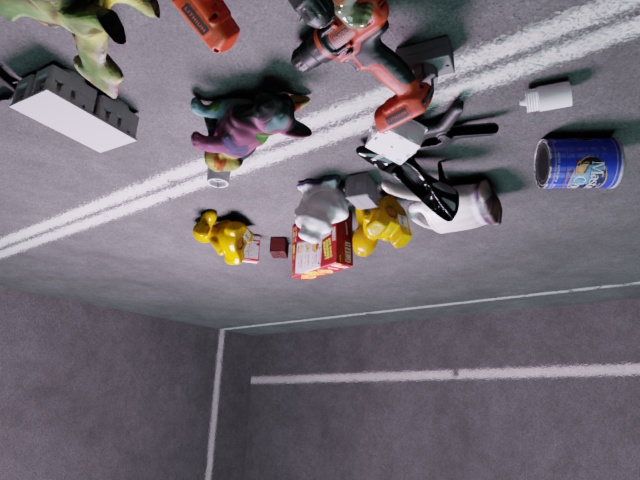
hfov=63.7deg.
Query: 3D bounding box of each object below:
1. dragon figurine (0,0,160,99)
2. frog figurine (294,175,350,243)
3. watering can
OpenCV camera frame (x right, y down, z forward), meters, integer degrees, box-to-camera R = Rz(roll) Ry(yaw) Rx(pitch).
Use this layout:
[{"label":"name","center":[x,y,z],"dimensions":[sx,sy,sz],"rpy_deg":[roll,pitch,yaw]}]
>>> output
[{"label":"dragon figurine","center":[-0.367,-0.326,0.644],"dimensions":[0.242,0.124,0.403],"rpy_deg":[2,154,24]},{"label":"frog figurine","center":[0.004,-0.063,1.258],"dimensions":[0.137,0.162,0.121],"rpy_deg":[-1,161,6]},{"label":"watering can","center":[0.310,-0.087,1.250],"dimensions":[0.223,0.106,0.344],"rpy_deg":[-12,157,31]}]
